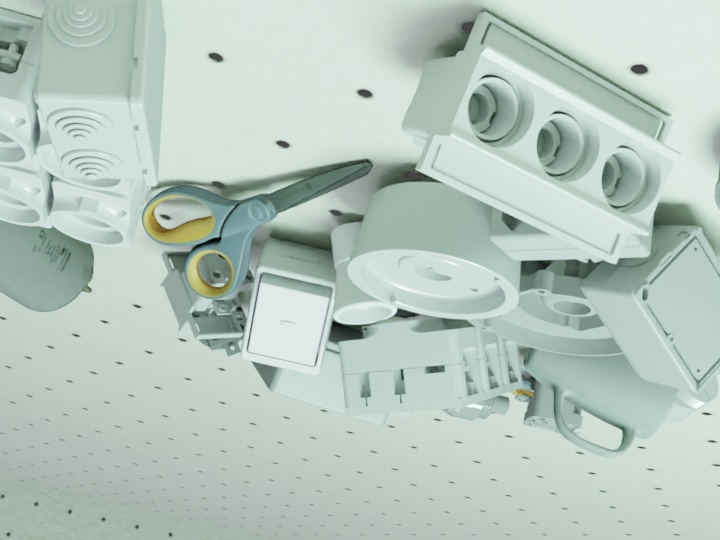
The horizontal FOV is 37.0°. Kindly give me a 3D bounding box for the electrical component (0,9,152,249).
[{"bbox_3d":[-0.187,-0.076,0.661,0.105,0.060,0.186,15,159,-6],"label":"electrical component"}]

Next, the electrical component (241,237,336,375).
[{"bbox_3d":[-0.051,0.034,0.799,0.062,0.061,0.096,13,115,-1],"label":"electrical component"}]

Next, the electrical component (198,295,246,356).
[{"bbox_3d":[-0.122,0.044,0.940,0.048,0.066,0.055,-20,173,-14],"label":"electrical component"}]

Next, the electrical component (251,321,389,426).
[{"bbox_3d":[-0.031,0.078,0.915,0.109,0.056,0.109,20,-174,-20],"label":"electrical component"}]

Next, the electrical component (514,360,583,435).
[{"bbox_3d":[0.168,0.106,0.918,0.081,0.063,0.042,13,160,-2],"label":"electrical component"}]

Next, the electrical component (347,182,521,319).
[{"bbox_3d":[0.050,-0.017,0.676,0.108,0.060,0.108,11,159,4],"label":"electrical component"}]

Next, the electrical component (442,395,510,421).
[{"bbox_3d":[0.111,0.122,1.021,0.062,0.043,0.043,15,159,-12],"label":"electrical component"}]

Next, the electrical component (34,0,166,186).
[{"bbox_3d":[-0.123,-0.098,0.519,0.048,0.099,0.099,2,160,-6],"label":"electrical component"}]

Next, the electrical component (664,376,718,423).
[{"bbox_3d":[0.259,0.092,0.859,0.043,0.043,0.081,12,159,1],"label":"electrical component"}]

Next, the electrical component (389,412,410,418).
[{"bbox_3d":[0.018,0.110,1.042,0.077,0.043,0.079,16,158,-9],"label":"electrical component"}]

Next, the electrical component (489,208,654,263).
[{"bbox_3d":[0.130,-0.028,0.623,0.083,0.047,0.076,-1,160,32],"label":"electrical component"}]

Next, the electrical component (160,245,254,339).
[{"bbox_3d":[-0.116,0.011,0.826,0.042,0.081,0.063,-2,143,-41],"label":"electrical component"}]

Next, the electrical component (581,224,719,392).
[{"bbox_3d":[0.187,0.026,0.650,0.096,0.062,0.061,53,163,-19],"label":"electrical component"}]

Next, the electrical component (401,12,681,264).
[{"bbox_3d":[0.087,-0.063,0.532,0.121,0.078,0.063,23,179,-25],"label":"electrical component"}]

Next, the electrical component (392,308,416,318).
[{"bbox_3d":[0.017,0.009,0.785,0.055,0.045,0.045,12,159,0],"label":"electrical component"}]

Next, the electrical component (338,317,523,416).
[{"bbox_3d":[0.056,0.068,0.806,0.089,0.061,0.150,-8,176,24],"label":"electrical component"}]

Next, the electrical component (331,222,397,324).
[{"bbox_3d":[0.000,0.000,0.741,0.044,0.065,0.044,-6,160,-2],"label":"electrical component"}]
